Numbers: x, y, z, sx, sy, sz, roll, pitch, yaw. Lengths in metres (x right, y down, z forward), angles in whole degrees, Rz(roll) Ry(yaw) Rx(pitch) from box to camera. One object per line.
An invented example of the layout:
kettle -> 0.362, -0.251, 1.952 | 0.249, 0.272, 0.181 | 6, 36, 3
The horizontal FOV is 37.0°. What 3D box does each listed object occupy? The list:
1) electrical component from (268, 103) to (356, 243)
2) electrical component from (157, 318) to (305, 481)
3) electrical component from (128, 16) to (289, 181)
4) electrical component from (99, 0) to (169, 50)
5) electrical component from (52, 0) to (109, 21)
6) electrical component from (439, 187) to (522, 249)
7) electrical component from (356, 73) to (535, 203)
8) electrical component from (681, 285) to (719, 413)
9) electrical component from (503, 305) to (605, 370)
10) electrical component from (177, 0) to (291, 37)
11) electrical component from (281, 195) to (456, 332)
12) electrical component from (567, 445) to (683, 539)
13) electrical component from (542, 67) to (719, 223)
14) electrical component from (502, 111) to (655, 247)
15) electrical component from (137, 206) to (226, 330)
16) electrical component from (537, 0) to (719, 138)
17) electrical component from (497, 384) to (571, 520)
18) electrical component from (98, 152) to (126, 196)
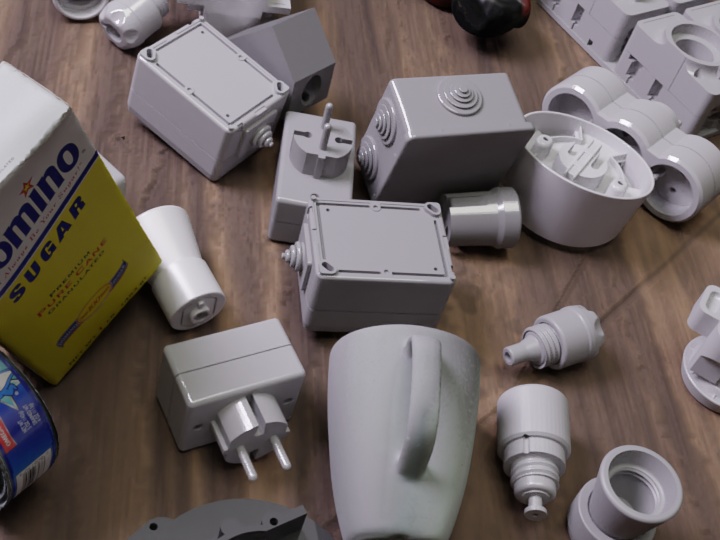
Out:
electrical component -> -0.026, -0.070, 0.675 | 0.047, 0.075, 0.083 | 9, 48, -8
electrical component -> -0.061, 0.074, 0.561 | 0.066, 0.047, 0.076 | -14, 56, -26
electrical component -> -0.095, -0.105, 0.701 | 0.096, 0.061, 0.062 | 40, 51, 9
electrical component -> -0.153, -0.185, 0.760 | 0.035, 0.035, 0.061 | 36, 63, 15
electrical component -> -0.203, -0.208, 0.770 | 0.040, 0.040, 0.046 | -7, 46, -21
electrical component -> 0.077, -0.033, 0.698 | 0.046, 0.040, 0.040 | -3, 51, -10
electrical component -> 0.051, -0.082, 0.694 | 0.100, 0.099, 0.048 | -7, 64, -21
electrical component -> 0.232, 0.052, 0.655 | 0.078, 0.057, 0.058 | 30, 49, 10
electrical component -> 0.114, 0.044, 0.645 | 0.061, 0.035, 0.035 | -16, 56, -24
electrical component -> -0.097, -0.222, 0.795 | 0.079, 0.063, 0.121 | 3, 50, -13
electrical component -> 0.000, 0.000, 0.633 | 0.096, 0.061, 0.061 | 3, 50, -13
electrical component -> 0.138, 0.125, 0.567 | 0.045, 0.055, 0.045 | 8, 49, -9
electrical component -> 0.207, -0.099, 0.782 | 0.138, 0.052, 0.074 | 41, 52, 19
electrical component -> 0.146, -0.065, 0.727 | 0.099, 0.064, 0.099 | 8, 49, -9
electrical component -> -0.105, 0.001, 0.616 | 0.044, 0.044, 0.065 | -19, 63, -29
electrical component -> 0.248, -0.195, 0.870 | 0.105, 0.060, 0.186 | -19, 58, -29
electrical component -> 0.095, 0.099, 0.588 | 0.040, 0.040, 0.078 | 11, 49, -6
electrical component -> -0.184, -0.050, 0.624 | 0.096, 0.061, 0.061 | 41, 52, 19
